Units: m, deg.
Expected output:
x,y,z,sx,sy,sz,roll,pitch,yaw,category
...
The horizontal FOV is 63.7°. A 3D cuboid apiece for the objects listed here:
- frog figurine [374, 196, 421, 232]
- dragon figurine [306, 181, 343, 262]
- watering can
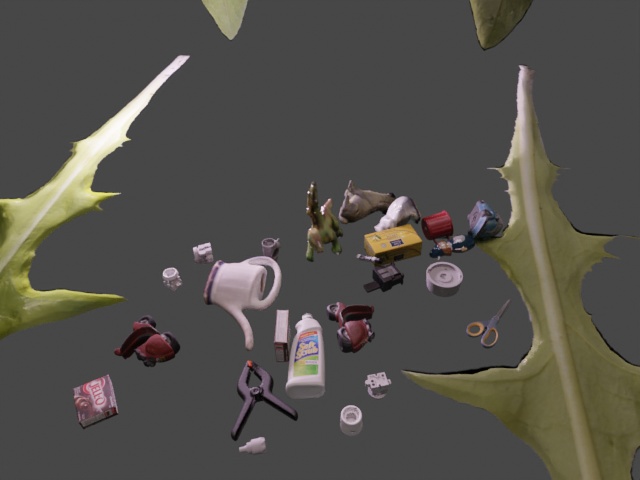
x,y,z,sx,sy,sz,roll,pitch,yaw,category
0.259,-0.081,1.789,0.159,0.122,0.138,-16,8,-2,frog figurine
0.005,-0.086,1.717,0.122,0.237,0.421,-4,42,7,dragon figurine
-0.241,0.168,1.525,0.224,0.101,0.356,5,41,10,watering can
